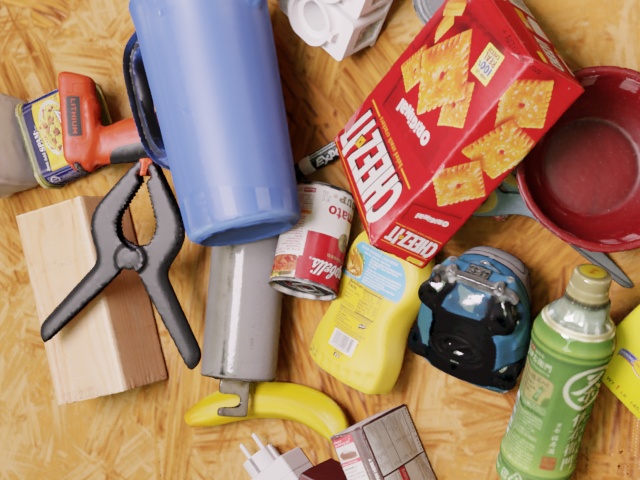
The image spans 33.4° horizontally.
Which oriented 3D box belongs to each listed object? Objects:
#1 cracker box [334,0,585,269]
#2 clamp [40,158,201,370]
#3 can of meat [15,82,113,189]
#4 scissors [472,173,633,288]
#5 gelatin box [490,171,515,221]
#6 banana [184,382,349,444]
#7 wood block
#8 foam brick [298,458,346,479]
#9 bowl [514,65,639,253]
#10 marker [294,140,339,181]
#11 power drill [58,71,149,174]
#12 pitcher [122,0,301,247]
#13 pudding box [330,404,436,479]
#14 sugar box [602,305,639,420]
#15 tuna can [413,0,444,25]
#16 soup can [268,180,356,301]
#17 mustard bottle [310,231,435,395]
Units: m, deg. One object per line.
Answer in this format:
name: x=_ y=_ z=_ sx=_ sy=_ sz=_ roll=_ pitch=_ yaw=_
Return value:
cracker box: x=0.110 y=-0.108 z=0.935 sx=0.214 sy=0.072 sz=0.164 roll=-49 pitch=34 yaw=27
clamp: x=-0.177 y=0.025 z=1.064 sx=0.164 sy=0.036 sz=0.210 roll=17 pitch=97 yaw=2
can of meat: x=-0.275 y=-0.118 z=1.173 sx=0.084 sy=0.057 sz=0.102 roll=-21 pitch=84 yaw=21
scissors: x=0.189 y=-0.015 z=0.972 sx=0.096 sy=0.016 sz=0.202 roll=-34 pitch=90 yaw=9
gelatin box: x=0.145 y=-0.066 z=1.007 sx=0.089 sy=0.030 sz=0.073 roll=22 pitch=100 yaw=21
banana: x=-0.047 y=0.175 z=1.085 sx=0.198 sy=0.037 sz=0.069 roll=8 pitch=51 yaw=30
wood block: x=-0.244 y=0.063 z=1.148 sx=0.090 sy=0.090 sz=0.206 roll=-15 pitch=86 yaw=23
foam brick: x=0.009 y=0.256 z=1.053 sx=0.051 sy=0.078 sz=0.053 roll=24 pitch=101 yaw=22
bowl: x=0.244 y=-0.068 z=0.933 sx=0.162 sy=0.055 sz=0.162 roll=0 pitch=86 yaw=-1
marker: x=0.009 y=-0.087 z=1.071 sx=0.121 sy=0.020 sz=0.020 roll=-29 pitch=81 yaw=21
power drill: x=-0.172 y=-0.144 z=1.100 sx=0.187 sy=0.057 sz=0.184 roll=-5 pitch=83 yaw=5
pitcher: x=-0.101 y=-0.119 z=1.004 sx=0.145 sy=0.149 sz=0.243 roll=-10 pitch=81 yaw=-12
pudding box: x=0.063 y=0.211 z=1.009 sx=0.039 sy=0.113 sz=0.090 roll=-27 pitch=80 yaw=24
sugar box: x=0.315 y=0.077 z=0.902 sx=0.093 sy=0.048 sz=0.176 roll=47 pitch=130 yaw=15
tuna can: x=0.132 y=-0.232 z=1.004 sx=0.086 sy=0.033 sz=0.086 roll=1 pitch=92 yaw=23
soup can: x=-0.007 y=0.001 z=1.039 sx=0.069 sy=0.068 sz=0.102 roll=6 pitch=73 yaw=23
mustard bottle: x=0.061 y=0.046 z=1.030 sx=0.096 sy=0.058 sz=0.192 roll=30 pitch=104 yaw=43
